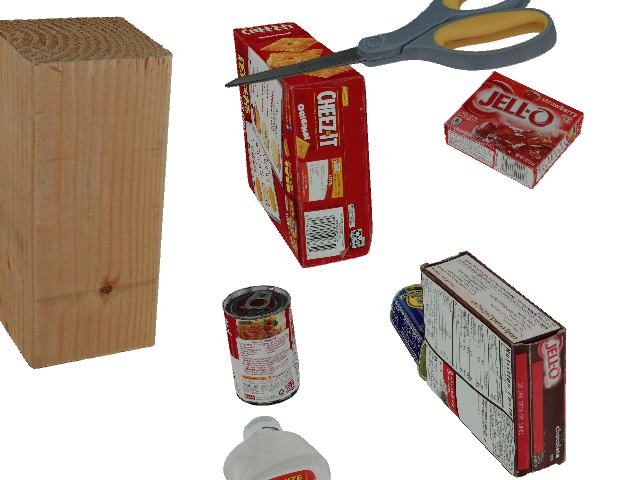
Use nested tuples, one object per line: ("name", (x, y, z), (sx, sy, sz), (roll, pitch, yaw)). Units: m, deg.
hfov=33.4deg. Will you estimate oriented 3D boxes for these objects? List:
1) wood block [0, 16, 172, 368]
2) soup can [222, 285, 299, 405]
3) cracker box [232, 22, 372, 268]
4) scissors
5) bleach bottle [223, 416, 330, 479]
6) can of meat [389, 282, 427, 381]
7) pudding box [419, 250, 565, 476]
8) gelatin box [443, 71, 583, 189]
("wood block", (-0.159, -0.032, 0.695), (0.090, 0.206, 0.090), (-9, 30, -31))
("soup can", (-0.058, 0.105, 1.069), (0.068, 0.102, 0.068), (-5, 24, 2))
("cracker box", (-0.018, -0.095, 0.969), (0.072, 0.164, 0.214), (-10, 25, -13))
("scissors", (0.045, -0.130, 0.661), (0.202, 0.096, 0.016), (0, -44, 22))
("bleach bottle", (-0.029, 0.211, 0.720), (0.102, 0.068, 0.251), (-9, 32, -8))
("can of meat", (0.124, 0.081, 0.996), (0.102, 0.057, 0.084), (-5, 32, -17))
("pudding box", (0.100, 0.070, 0.627), (0.039, 0.090, 0.114), (-15, 27, -19))
("gelatin box", (0.158, -0.093, 0.877), (0.089, 0.073, 0.030), (32, -26, 26))
